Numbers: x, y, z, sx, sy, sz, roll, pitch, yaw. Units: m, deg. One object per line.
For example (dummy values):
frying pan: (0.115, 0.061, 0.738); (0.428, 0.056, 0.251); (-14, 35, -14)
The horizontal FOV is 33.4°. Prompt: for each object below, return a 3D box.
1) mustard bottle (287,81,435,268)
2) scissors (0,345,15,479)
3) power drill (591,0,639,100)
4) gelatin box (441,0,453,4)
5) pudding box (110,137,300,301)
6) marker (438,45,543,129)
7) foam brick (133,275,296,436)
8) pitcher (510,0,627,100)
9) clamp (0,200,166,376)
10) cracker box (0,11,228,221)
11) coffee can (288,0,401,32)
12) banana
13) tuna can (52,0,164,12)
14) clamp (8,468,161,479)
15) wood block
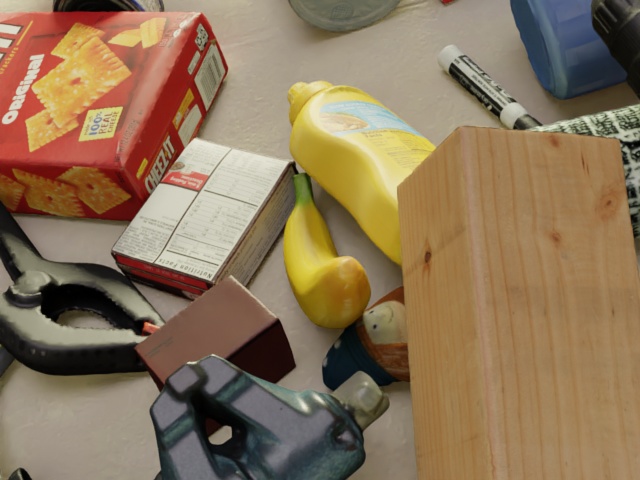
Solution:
mustard bottle: (0.035, -0.052, 0.700); (0.096, 0.058, 0.192); (-5, 37, -37)
scissors: (-0.206, 0.099, 0.679); (0.096, 0.016, 0.202); (-39, 44, -21)
power drill: (0.269, -0.105, 0.600); (0.187, 0.057, 0.184); (-26, 65, -11)
gelatin box: (0.115, -0.235, 0.816); (0.073, 0.089, 0.030); (-27, 50, -5)
pudding box: (-0.075, -0.013, 0.729); (0.090, 0.039, 0.113); (16, 61, 28)
marker: (0.123, -0.099, 0.751); (0.020, 0.020, 0.121); (-31, 50, -9)
foam brick: (-0.063, 0.071, 0.650); (0.078, 0.051, 0.053); (-37, 51, -14)
pitcher: (0.257, -0.172, 0.708); (0.243, 0.145, 0.149); (-20, 36, 6)
clamp: (-0.199, 0.046, 0.698); (0.210, 0.036, 0.164); (22, 42, 20)
cracker box: (-0.199, -0.100, 0.816); (0.214, 0.072, 0.164); (5, 54, 21)
coffee can: (0.007, -0.249, 0.851); (0.103, 0.103, 0.140); (-19, 49, 1)
banana: (0.000, 0.016, 0.639); (0.037, 0.069, 0.198); (-17, 20, -5)
tuna can: (-0.172, -0.186, 0.867); (0.086, 0.086, 0.033); (2, 55, 19)
clamp: (-0.142, 0.193, 0.586); (0.120, 0.039, 0.171); (-5, 48, 26)
wood block: (0.099, 0.058, 0.524); (0.090, 0.091, 0.206); (3, 71, -17)
